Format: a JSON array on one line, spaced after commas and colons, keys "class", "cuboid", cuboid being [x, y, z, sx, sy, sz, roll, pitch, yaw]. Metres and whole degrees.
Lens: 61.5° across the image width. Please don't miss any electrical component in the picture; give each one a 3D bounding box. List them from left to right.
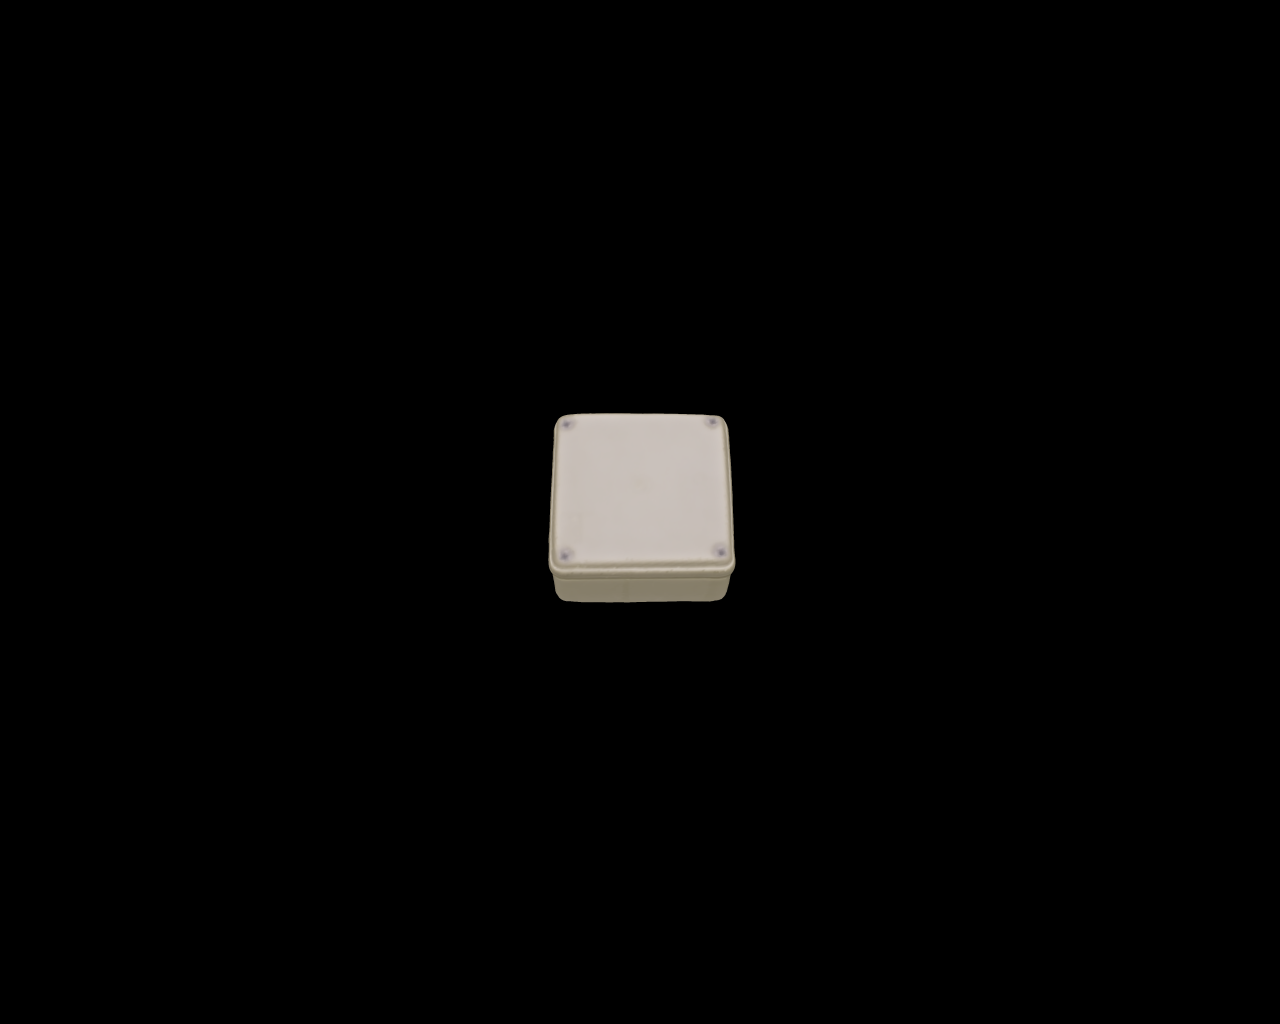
[{"class": "electrical component", "cuboid": [0.001, -0.003, 0.650, 0.109, 0.109, 0.056, 0, -28, 0]}]
